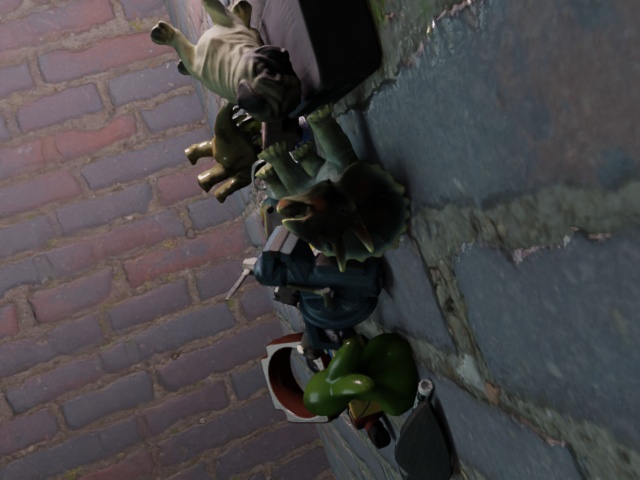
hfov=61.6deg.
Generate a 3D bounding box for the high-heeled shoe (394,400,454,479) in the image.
[{"bbox_3d":[0.161,0.321,0.841,0.145,0.086,0.248,-58,-25,-66],"label":"high-heeled shoe"}]

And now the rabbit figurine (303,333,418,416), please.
[{"bbox_3d":[0.058,0.217,0.811,0.159,0.170,0.121,91,155,-62],"label":"rabbit figurine"}]

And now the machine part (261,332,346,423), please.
[{"bbox_3d":[-0.031,0.319,1.262,0.201,0.087,0.201,-16,90,38],"label":"machine part"}]

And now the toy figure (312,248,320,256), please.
[{"bbox_3d":[0.000,-0.005,0.927,0.082,0.089,0.180,107,148,-44],"label":"toy figure"}]

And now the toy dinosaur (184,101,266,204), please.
[{"bbox_3d":[-0.169,-0.183,1.094,0.105,0.198,0.471,60,178,5],"label":"toy dinosaur"}]

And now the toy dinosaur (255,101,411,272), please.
[{"bbox_3d":[0.012,-0.053,0.723,0.192,0.131,0.405,57,179,0],"label":"toy dinosaur"}]

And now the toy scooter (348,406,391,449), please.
[{"bbox_3d":[0.087,0.349,1.153,0.183,0.075,0.135,66,170,-1],"label":"toy scooter"}]

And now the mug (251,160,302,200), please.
[{"bbox_3d":[-0.077,-0.138,1.022,0.081,0.110,0.107,-115,24,-60],"label":"mug"}]

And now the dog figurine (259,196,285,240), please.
[{"bbox_3d":[-0.080,-0.042,1.187,0.219,0.108,0.191,-129,21,-65],"label":"dog figurine"}]

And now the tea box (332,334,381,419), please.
[{"bbox_3d":[0.070,0.247,0.995,0.169,0.068,0.098,-138,30,-86],"label":"tea box"}]

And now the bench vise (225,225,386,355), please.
[{"bbox_3d":[-0.008,0.094,0.826,0.129,0.224,0.240,-82,-15,-51],"label":"bench vise"}]

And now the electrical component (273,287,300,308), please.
[{"bbox_3d":[-0.049,0.096,1.219,0.134,0.058,0.115,5,79,64],"label":"electrical component"}]

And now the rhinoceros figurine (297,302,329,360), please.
[{"bbox_3d":[-0.003,0.150,1.084,0.112,0.073,0.190,-115,32,-63],"label":"rhinoceros figurine"}]

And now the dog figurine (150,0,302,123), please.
[{"bbox_3d":[-0.082,-0.192,0.640,0.191,0.121,0.172,48,-162,17],"label":"dog figurine"}]

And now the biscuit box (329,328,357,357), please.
[{"bbox_3d":[0.024,0.189,1.192,0.203,0.063,0.059,-126,18,-55],"label":"biscuit box"}]

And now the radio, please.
[{"bbox_3d":[-0.009,-0.227,0.626,0.230,0.073,0.131,-166,56,-78],"label":"radio"}]

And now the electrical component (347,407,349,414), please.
[{"bbox_3d":[0.088,0.391,1.293,0.102,0.045,0.078,87,-172,-48],"label":"electrical component"}]

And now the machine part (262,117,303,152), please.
[{"bbox_3d":[-0.061,-0.219,0.818,0.179,0.056,0.179,179,89,-82],"label":"machine part"}]
